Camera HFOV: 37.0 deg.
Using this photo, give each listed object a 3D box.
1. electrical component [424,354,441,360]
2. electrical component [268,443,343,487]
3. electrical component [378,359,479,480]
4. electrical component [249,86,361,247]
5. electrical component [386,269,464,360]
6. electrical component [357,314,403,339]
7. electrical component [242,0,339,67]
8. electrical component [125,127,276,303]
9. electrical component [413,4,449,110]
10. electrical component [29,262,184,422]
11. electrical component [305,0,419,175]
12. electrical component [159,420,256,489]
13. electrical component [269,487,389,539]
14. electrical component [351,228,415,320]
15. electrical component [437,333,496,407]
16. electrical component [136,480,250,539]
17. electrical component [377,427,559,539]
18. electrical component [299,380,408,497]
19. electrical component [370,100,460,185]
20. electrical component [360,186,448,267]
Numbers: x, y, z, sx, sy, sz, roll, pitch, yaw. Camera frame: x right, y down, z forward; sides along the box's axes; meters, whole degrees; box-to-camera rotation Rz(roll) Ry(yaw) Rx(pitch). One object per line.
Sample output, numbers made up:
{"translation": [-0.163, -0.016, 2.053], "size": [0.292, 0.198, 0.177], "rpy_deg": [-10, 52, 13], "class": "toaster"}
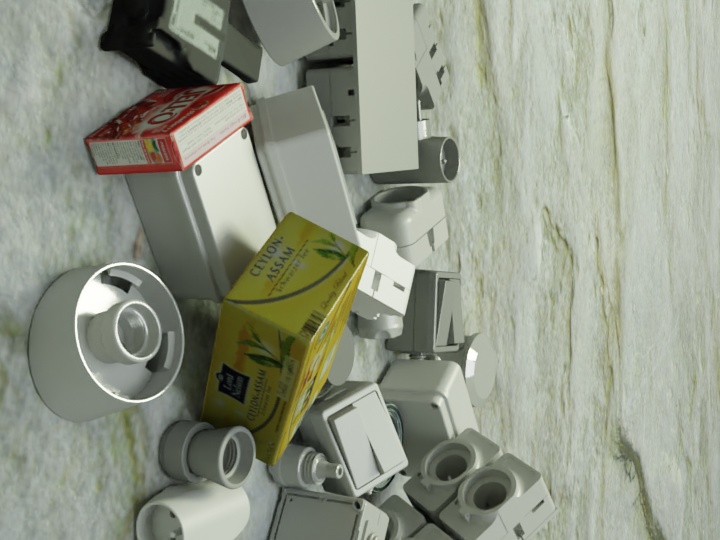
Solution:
{"translation": [0.076, 0.116, 1.120], "size": [0.035, 0.035, 0.061], "rpy_deg": [-64, 145, -35], "class": "electrical component"}
{"translation": [-0.043, 0.162, 0.885], "size": [0.035, 0.061, 0.035], "rpy_deg": [-5, 96, -60], "class": "electrical component"}
{"translation": [0.067, 0.149, 1.062], "size": [0.057, 0.078, 0.113], "rpy_deg": [-57, 138, -46], "class": "electrical component"}
{"translation": [-0.042, -0.072, 0.833], "size": [0.108, 0.056, 0.108], "rpy_deg": [-108, -178, -61], "class": "electrical component"}
{"translation": [0.067, 0.048, 1.074], "size": [0.062, 0.061, 0.096], "rpy_deg": [4, 88, -60], "class": "electrical component"}
{"translation": [0.018, 0.032, 1.004], "size": [0.043, 0.043, 0.062], "rpy_deg": [-12, 101, -60], "class": "electrical component"}
{"translation": [-0.050, -0.216, 0.815], "size": [0.108, 0.060, 0.108], "rpy_deg": [-18, 90, -78], "class": "electrical component"}
{"translation": [-0.108, -0.041, 0.765], "size": [0.078, 0.057, 0.113], "rpy_deg": [-49, 132, -48], "class": "electrical component"}
{"translation": [0.044, -0.200, 1.030], "size": [0.055, 0.050, 0.089], "rpy_deg": [-64, 142, -37], "class": "electrical component"}
{"translation": [-0.163, 0.045, 0.690], "size": [0.099, 0.064, 0.099], "rpy_deg": [22, 62, -49], "class": "electrical component"}
{"translation": [-0.002, -0.179, 0.941], "size": [0.105, 0.060, 0.186], "rpy_deg": [-14, 104, -60], "class": "electrical component"}
{"translation": [-0.110, 0.132, 0.772], "size": [0.045, 0.055, 0.045], "rpy_deg": [-5, 96, -60], "class": "electrical component"}
{"translation": [-0.019, 0.223, 0.895], "size": [0.061, 0.096, 0.061], "rpy_deg": [47, 52, -53], "class": "electrical component"}
{"translation": [0.000, 0.000, 0.943], "size": [0.089, 0.050, 0.055], "rpy_deg": [30, 64, -38], "class": "electrical component"}
{"translation": [0.112, 0.107, 1.167], "size": [0.080, 0.051, 0.080], "rpy_deg": [-5, 96, -60], "class": "electrical component"}
{"translation": [-0.119, 0.196, 0.771], "size": [0.077, 0.044, 0.079], "rpy_deg": [-7, 98, -60], "class": "electrical component"}
{"translation": [0.072, 0.236, 0.972], "size": [0.186, 0.105, 0.060], "rpy_deg": [-39, 126, -17], "class": "electrical component"}
{"translation": [-0.004, 0.148, 0.914], "size": [0.062, 0.061, 0.096], "rpy_deg": [-26, 100, -30], "class": "electrical component"}
{"translation": [0.050, -0.121, 1.019], "size": [0.044, 0.077, 0.079], "rpy_deg": [-26, 113, -57], "class": "electrical component"}
{"translation": [0.043, -0.044, 1.033], "size": [0.095, 0.054, 0.059], "rpy_deg": [-40, 125, -53], "class": "electrical component"}
